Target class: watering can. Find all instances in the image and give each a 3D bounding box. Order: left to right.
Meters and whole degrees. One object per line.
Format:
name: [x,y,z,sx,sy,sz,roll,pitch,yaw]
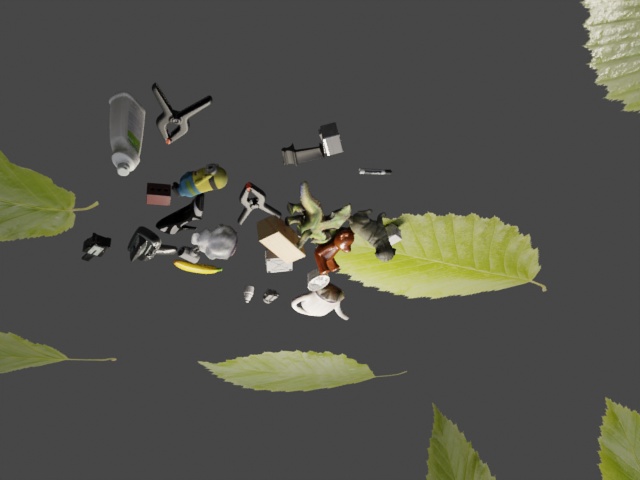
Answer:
watering can: [0.038,0.298,2.440,0.346,0.106,0.220,14,137,-29]

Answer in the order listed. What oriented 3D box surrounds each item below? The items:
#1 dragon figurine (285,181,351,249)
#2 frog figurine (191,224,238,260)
dragon figurine: [0.006,-0.097,1.923,0.244,0.124,0.401,-16,150,-24]
frog figurine: [-0.391,0.000,1.912,0.158,0.124,0.136,23,100,-26]
